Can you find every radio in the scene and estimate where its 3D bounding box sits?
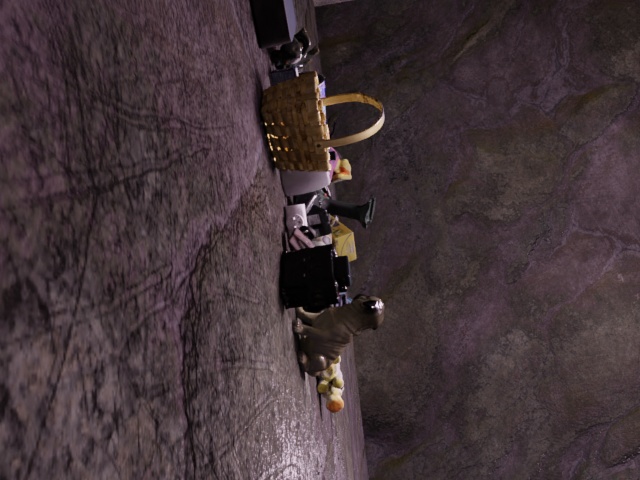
[{"bbox_3d":[-0.100,-0.509,1.173,0.230,0.073,0.130,-92,172,-59],"label":"radio"}]

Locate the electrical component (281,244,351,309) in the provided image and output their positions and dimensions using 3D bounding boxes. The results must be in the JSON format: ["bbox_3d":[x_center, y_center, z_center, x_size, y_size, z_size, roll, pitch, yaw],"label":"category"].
[{"bbox_3d":[-0.007,0.068,1.036,0.058,0.134,0.115,77,6,-46],"label":"electrical component"}]

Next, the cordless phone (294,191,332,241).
[{"bbox_3d":[-0.040,-0.100,1.326,0.146,0.089,0.184,73,0,-59],"label":"cordless phone"}]

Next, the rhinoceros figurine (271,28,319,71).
[{"bbox_3d":[-0.067,-0.454,1.301,0.073,0.112,0.190,59,-5,-9],"label":"rhinoceros figurine"}]

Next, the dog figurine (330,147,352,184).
[{"bbox_3d":[-0.001,-0.265,1.516,0.191,0.109,0.219,-14,98,-47],"label":"dog figurine"}]

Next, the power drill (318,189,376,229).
[{"bbox_3d":[0.048,-0.100,1.498,0.232,0.207,0.085,-51,156,-69],"label":"power drill"}]

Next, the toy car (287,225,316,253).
[{"bbox_3d":[-0.009,0.055,1.160,0.089,0.053,0.201,-61,138,-32],"label":"toy car"}]

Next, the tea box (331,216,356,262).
[{"bbox_3d":[0.041,-0.003,1.656,0.170,0.068,0.098,42,-33,53],"label":"tea box"}]

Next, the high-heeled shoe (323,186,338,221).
[{"bbox_3d":[0.022,-0.088,1.732,0.248,0.086,0.145,64,-11,-12],"label":"high-heeled shoe"}]

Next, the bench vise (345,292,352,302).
[{"bbox_3d":[0.066,0.196,1.631,0.240,0.129,0.223,47,41,-51],"label":"bench vise"}]

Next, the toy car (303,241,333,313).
[{"bbox_3d":[-0.011,0.096,1.278,0.056,0.074,0.202,71,13,-63],"label":"toy car"}]

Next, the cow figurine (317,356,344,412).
[{"bbox_3d":[0.024,0.351,1.381,0.098,0.068,0.167,-101,-176,-81],"label":"cow figurine"}]

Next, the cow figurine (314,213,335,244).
[{"bbox_3d":[-0.003,-0.005,1.491,0.195,0.086,0.127,-60,149,-80],"label":"cow figurine"}]

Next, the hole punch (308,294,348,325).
[{"bbox_3d":[0.038,0.198,1.305,0.115,0.092,0.142,-49,-156,35],"label":"hole punch"}]

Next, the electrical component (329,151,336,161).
[{"bbox_3d":[-0.020,-0.218,1.373,0.047,0.119,0.075,76,11,-53],"label":"electrical component"}]

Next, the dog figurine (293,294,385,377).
[{"bbox_3d":[0.048,0.206,1.144,0.121,0.191,0.172,-88,171,-58],"label":"dog figurine"}]

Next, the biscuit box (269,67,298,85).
[{"bbox_3d":[-0.069,-0.298,1.265,0.059,0.063,0.202,-87,169,-67],"label":"biscuit box"}]

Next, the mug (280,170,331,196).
[{"bbox_3d":[-0.033,-0.153,1.212,0.109,0.107,0.081,79,5,-57],"label":"mug"}]
